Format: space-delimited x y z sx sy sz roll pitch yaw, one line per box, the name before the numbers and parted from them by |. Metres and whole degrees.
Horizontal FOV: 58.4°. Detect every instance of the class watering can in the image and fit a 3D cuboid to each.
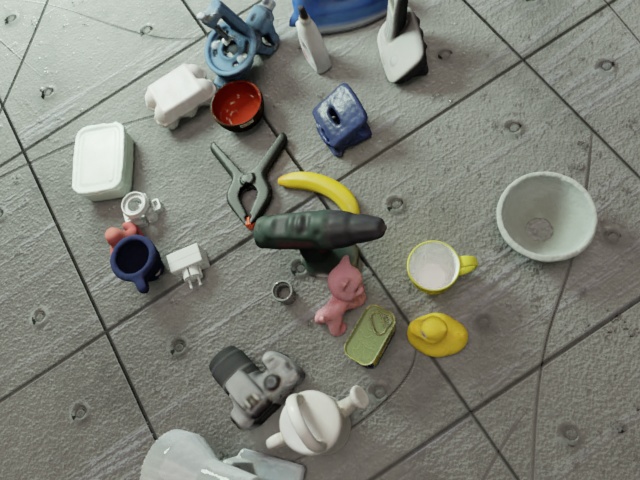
watering can | -0.007 0.286 0.914 0.100 0.194 0.173 40 82 21

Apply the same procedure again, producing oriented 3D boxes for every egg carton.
egg carton | -0.303 -0.314 1.246 0.150 0.069 0.107 -34 68 -2

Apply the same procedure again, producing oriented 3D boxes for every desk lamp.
desk lamp | -0.146 0.377 0.897 0.203 0.214 0.118 9 73 14

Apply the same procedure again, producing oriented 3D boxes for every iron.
iron | 0.050 -0.537 1.220 0.258 0.142 0.118 -7 70 8

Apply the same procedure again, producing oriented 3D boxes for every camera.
camera | -0.122 0.239 1.002 0.143 0.101 0.136 -45 69 -6

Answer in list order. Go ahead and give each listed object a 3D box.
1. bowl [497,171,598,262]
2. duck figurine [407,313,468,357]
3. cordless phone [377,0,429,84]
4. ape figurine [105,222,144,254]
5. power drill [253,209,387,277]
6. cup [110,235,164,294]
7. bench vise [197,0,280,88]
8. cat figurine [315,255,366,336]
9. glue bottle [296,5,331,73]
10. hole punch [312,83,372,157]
bowl | 0.394 -0.032 1.014 0.167 0.075 0.167 -3 70 10
duck figurine | 0.200 0.157 0.978 0.104 0.086 0.077 6 72 13
cordless phone | 0.160 -0.415 1.133 0.094 0.185 0.147 -16 69 5
ape figurine | -0.393 0.000 1.141 0.076 0.092 0.078 36 81 20
power drill | 0.009 0.004 1.002 0.229 0.209 0.075 1 71 11
cup | -0.339 0.057 1.109 0.091 0.095 0.117 -25 68 2
bench vise | -0.179 -0.439 1.186 0.121 0.220 0.207 14 74 15
cat figurine | 0.035 0.097 1.013 0.067 0.118 0.128 29 79 19
glue bottle | -0.022 -0.420 1.175 0.037 0.173 0.078 -35 68 -2
hole punch | 0.041 -0.240 1.144 0.101 0.091 0.108 -28 68 0
